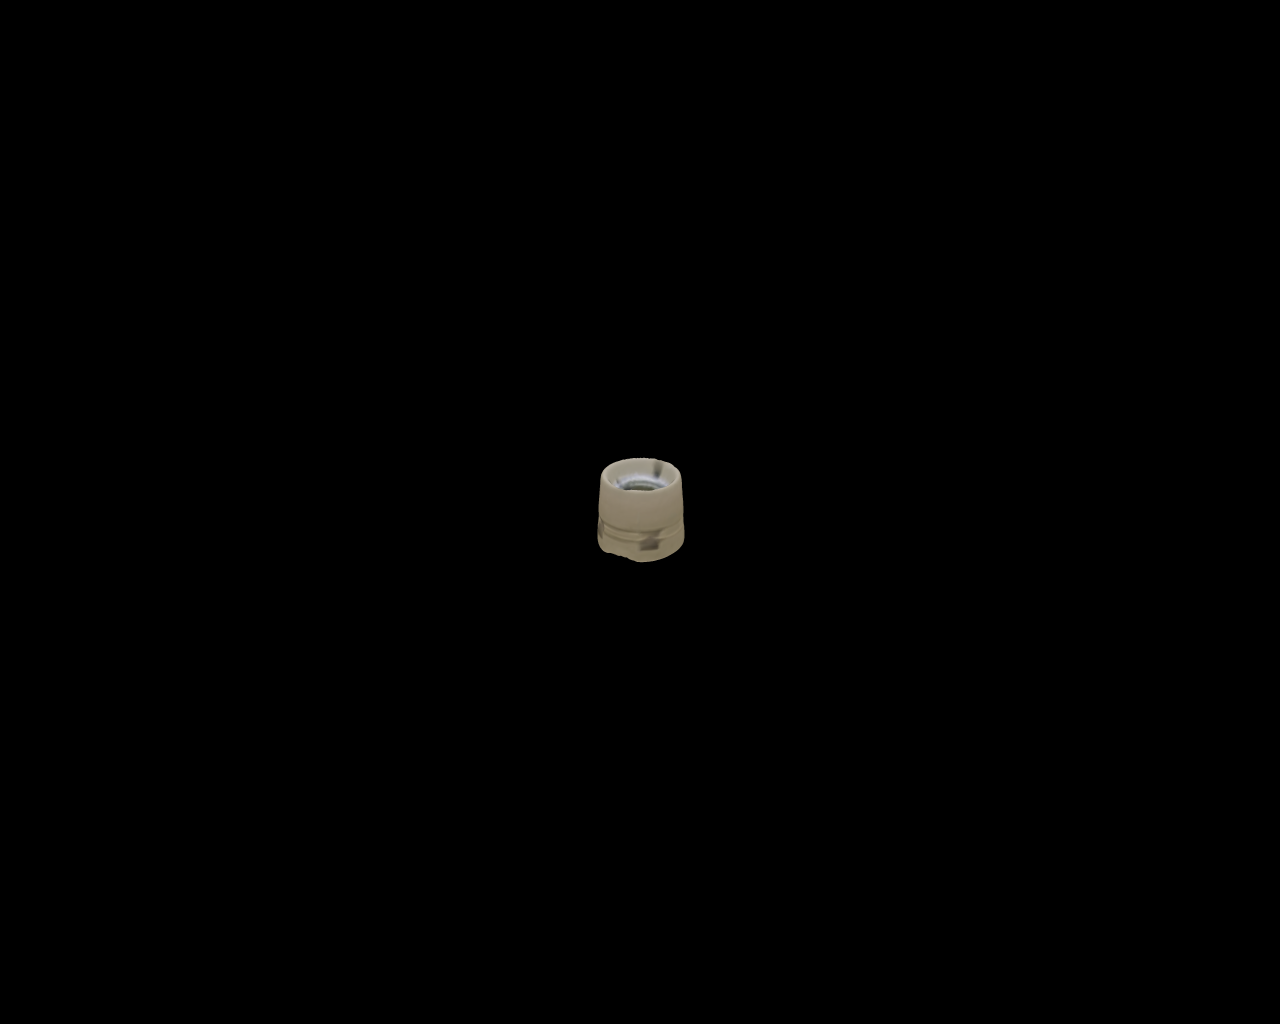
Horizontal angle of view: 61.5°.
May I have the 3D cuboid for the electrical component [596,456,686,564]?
[{"bbox_3d":[0.001,-0.003,0.650,0.055,0.047,0.055,0,28,0],"label":"electrical component"}]
